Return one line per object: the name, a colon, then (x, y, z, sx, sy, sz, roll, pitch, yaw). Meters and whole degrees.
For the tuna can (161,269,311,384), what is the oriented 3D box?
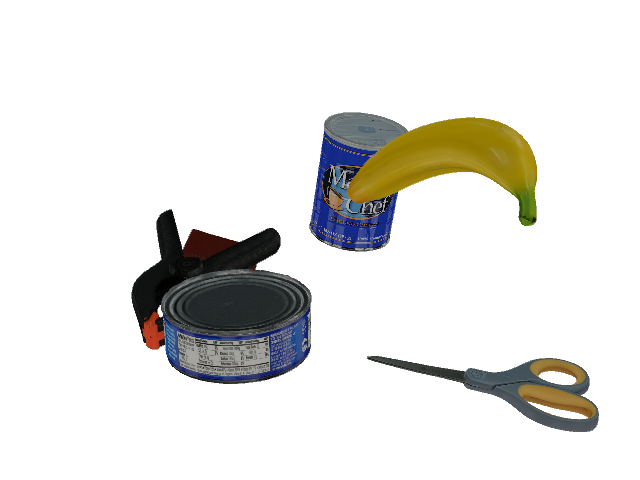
tuna can: (-0.047, 0.048, 0.611, 0.086, 0.034, 0.086, -1, 21, 0)

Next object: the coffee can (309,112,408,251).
coffee can: (0.046, -0.072, 1.298, 0.102, 0.140, 0.103, 7, 28, -4)

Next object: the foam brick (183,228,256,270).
foam brick: (-0.111, 0.030, 1.146, 0.078, 0.051, 0.053, 16, 30, 1)

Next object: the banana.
banana: (0.086, -0.054, 0.746, 0.037, 0.069, 0.198, 37, -14, -29)

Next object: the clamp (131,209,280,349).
clamp: (-0.123, 0.028, 0.945, 0.120, 0.039, 0.171, 11, 36, 25)

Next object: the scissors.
scissors: (0.151, 0.116, 0.945, 0.202, 0.016, 0.096, 19, 32, 21)
